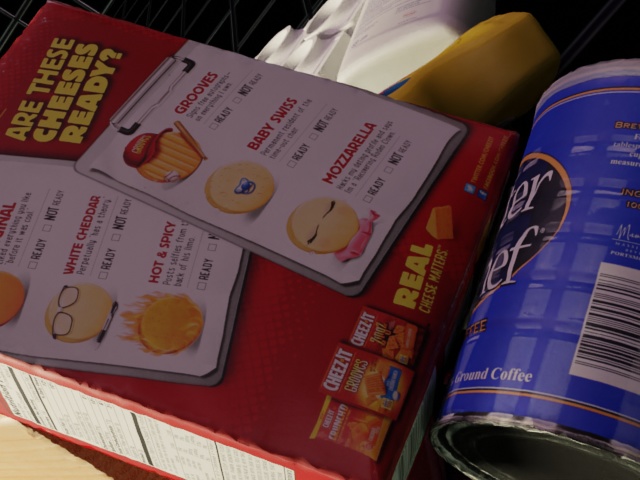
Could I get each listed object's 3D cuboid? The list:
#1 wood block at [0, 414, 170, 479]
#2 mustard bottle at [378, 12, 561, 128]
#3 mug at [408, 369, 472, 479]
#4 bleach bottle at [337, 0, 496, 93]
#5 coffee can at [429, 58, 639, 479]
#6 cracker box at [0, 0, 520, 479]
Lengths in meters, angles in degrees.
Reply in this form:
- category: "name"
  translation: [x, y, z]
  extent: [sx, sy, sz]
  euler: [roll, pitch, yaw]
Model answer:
- category: "wood block"
  translation: [-0.156, 0.077, 0.539]
  extent: [0.207, 0.090, 0.090]
  euler: [-13, 46, 42]
- category: "mustard bottle"
  translation: [0.038, -0.053, 0.571]
  extent: [0.191, 0.058, 0.096]
  euler: [-34, 0, -29]
- category: "mug"
  translation: [0.024, 0.090, 0.470]
  extent: [0.117, 0.081, 0.093]
  euler: [-11, 13, 5]
- category: "bleach bottle"
  translation: [0.085, -0.184, 0.752]
  extent: [0.103, 0.068, 0.250]
  euler: [-19, 37, 33]
- category: "coffee can"
  translation: [0.109, 0.022, 0.381]
  extent: [0.103, 0.102, 0.140]
  euler: [-18, 45, 58]
- category: "cracker box"
  translation: [-0.048, 0.006, 0.421]
  extent: [0.072, 0.214, 0.164]
  euler: [88, -157, -54]
